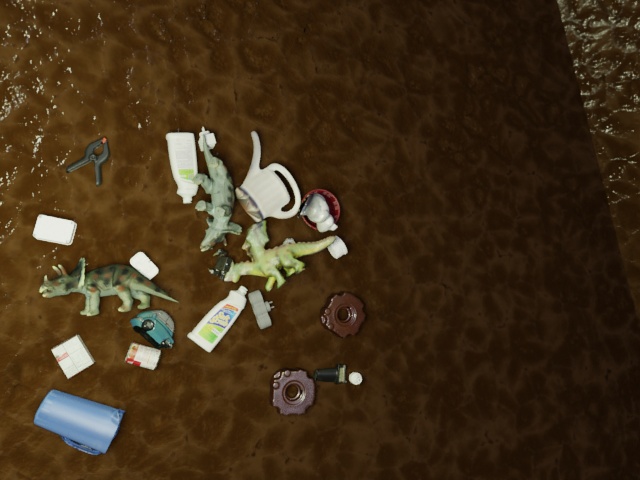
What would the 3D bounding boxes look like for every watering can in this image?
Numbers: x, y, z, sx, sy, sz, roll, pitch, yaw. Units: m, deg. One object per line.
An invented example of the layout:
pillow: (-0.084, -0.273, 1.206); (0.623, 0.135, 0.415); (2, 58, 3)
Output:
watering can: (-0.220, -0.215, 1.923); (0.227, 0.346, 0.103); (-37, 7, -20)

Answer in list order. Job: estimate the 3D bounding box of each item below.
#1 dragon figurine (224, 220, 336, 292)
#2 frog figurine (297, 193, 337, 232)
dragon figurine: (-0.169, 0.037, 1.876); (0.411, 0.242, 0.122); (-39, 2, -4)
frog figurine: (0.006, -0.096, 1.912); (0.159, 0.122, 0.138); (28, 2, -12)
